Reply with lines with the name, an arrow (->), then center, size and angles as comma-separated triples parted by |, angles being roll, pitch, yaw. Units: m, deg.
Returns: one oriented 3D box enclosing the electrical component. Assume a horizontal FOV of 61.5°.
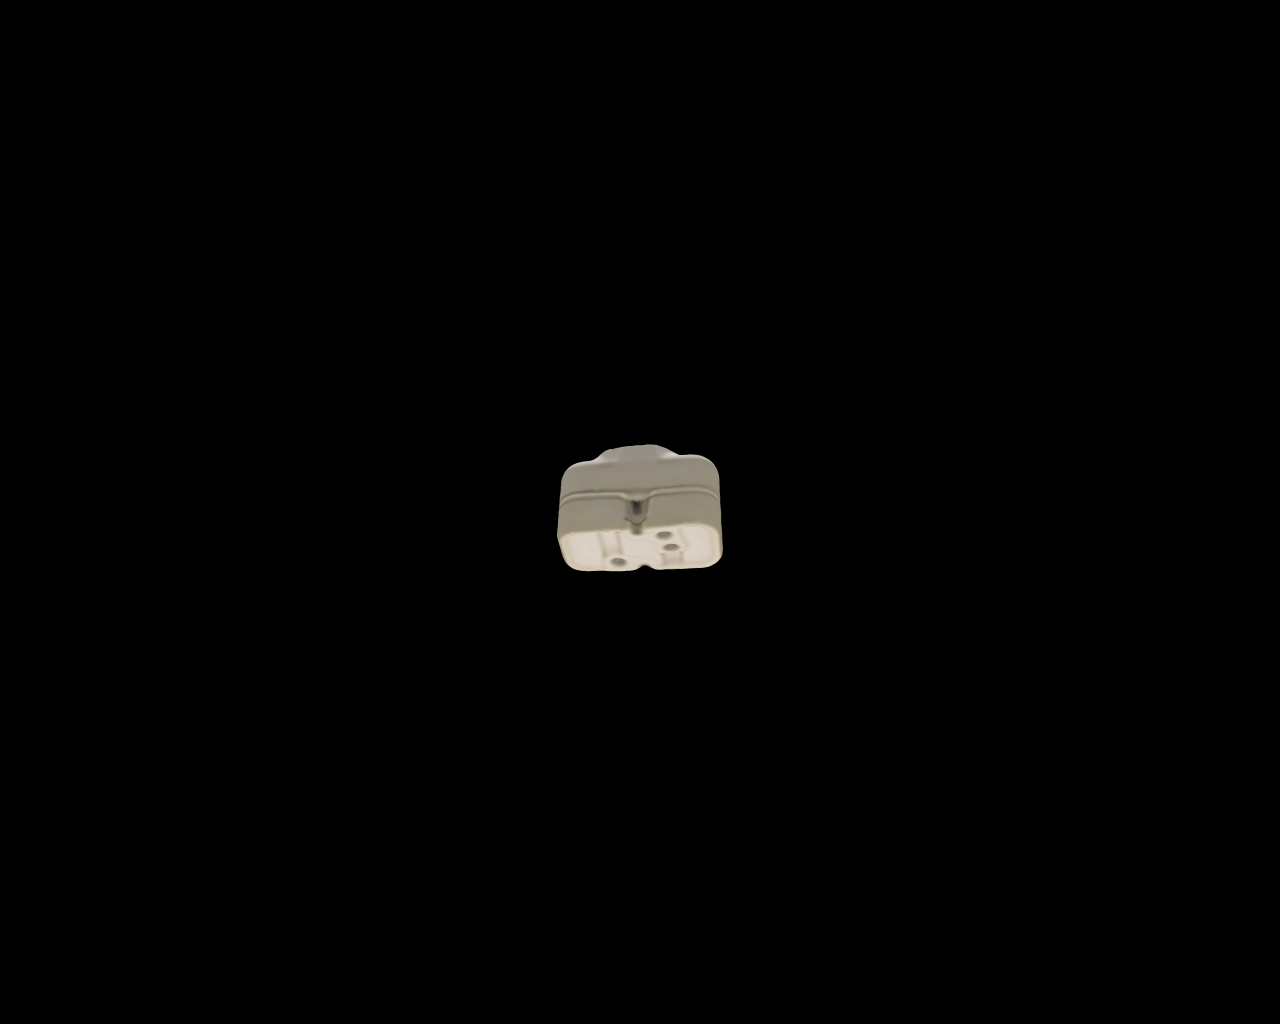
electrical component -> 0.001, -0.003, 0.650 | 0.095, 0.059, 0.053 | -3, -32, 5
